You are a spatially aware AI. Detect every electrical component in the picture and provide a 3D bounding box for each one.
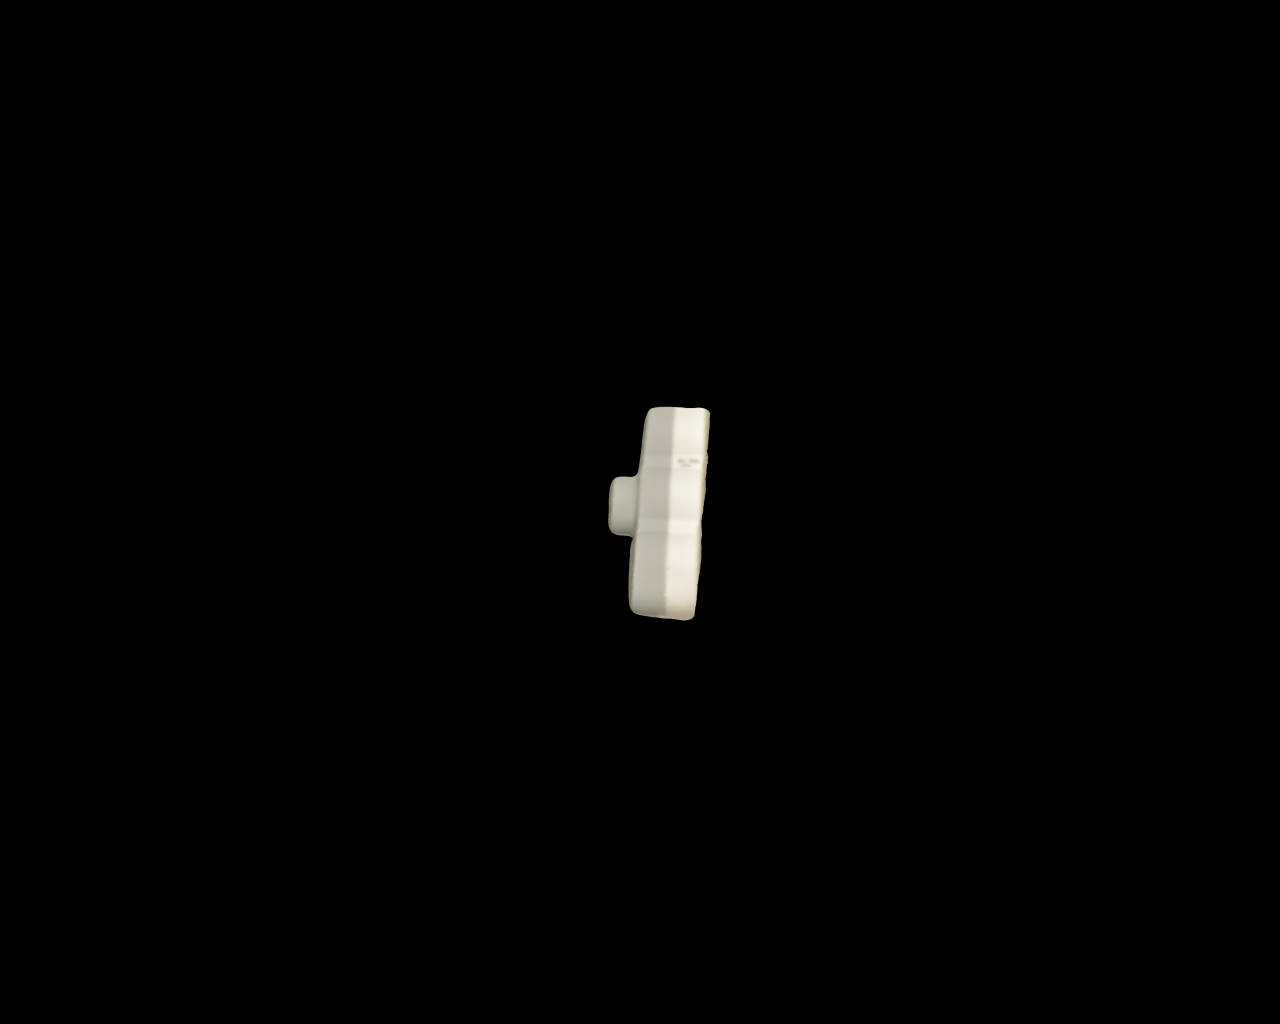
[{"bbox_3d":[0.001,-0.003,0.650,0.074,0.138,0.052,4,-28,2],"label":"electrical component"}]
